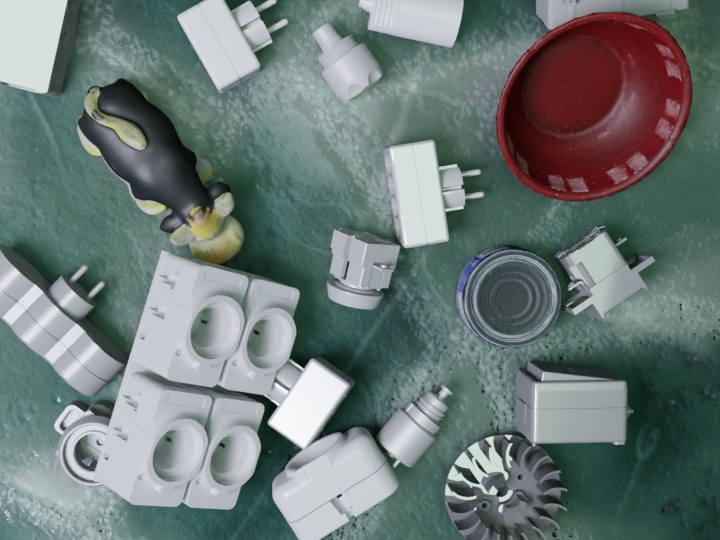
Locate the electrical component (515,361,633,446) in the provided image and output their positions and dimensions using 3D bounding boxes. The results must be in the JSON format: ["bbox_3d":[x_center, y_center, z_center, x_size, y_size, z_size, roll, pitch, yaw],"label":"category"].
[{"bbox_3d":[0.184,0.110,0.907,0.096,0.062,0.061,0,95,-5],"label":"electrical component"}]

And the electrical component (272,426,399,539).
[{"bbox_3d":[-0.023,0.176,0.898,0.095,0.053,0.059,-32,97,-2],"label":"electrical component"}]

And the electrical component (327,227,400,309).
[{"bbox_3d":[0.000,0.000,0.885,0.048,0.066,0.055,3,105,-40],"label":"electrical component"}]

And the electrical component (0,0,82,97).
[{"bbox_3d":[-0.302,-0.196,0.835,0.150,0.061,0.089,13,94,-6],"label":"electrical component"}]

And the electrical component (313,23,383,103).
[{"bbox_3d":[-0.014,-0.171,0.873,0.043,0.043,0.062,-36,96,-1],"label":"electrical component"}]

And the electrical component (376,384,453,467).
[{"bbox_3d":[0.049,0.130,0.907,0.040,0.040,0.078,41,91,-7],"label":"electrical component"}]

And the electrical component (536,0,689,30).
[{"bbox_3d":[0.205,-0.236,0.873,0.121,0.078,0.063,-10,125,-4],"label":"electrical component"}]

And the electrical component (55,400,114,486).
[{"bbox_3d":[-0.213,0.143,0.876,0.078,0.057,0.058,37,91,-7],"label":"electrical component"}]

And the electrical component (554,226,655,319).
[{"bbox_3d":[0.201,0.001,0.909,0.081,0.042,0.063,-34,94,-2],"label":"electrical component"}]

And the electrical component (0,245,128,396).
[{"bbox_3d":[-0.239,0.029,0.866,0.073,0.052,0.138,-45,97,0],"label":"electrical component"}]

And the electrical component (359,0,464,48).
[{"bbox_3d":[0.039,-0.210,0.874,0.081,0.043,0.043,11,94,-6],"label":"electrical component"}]

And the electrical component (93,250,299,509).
[{"bbox_3d":[-0.124,0.090,0.847,0.105,0.060,0.186,16,91,-45],"label":"electrical component"}]

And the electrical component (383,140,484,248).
[{"bbox_3d":[0.064,-0.066,0.887,0.076,0.047,0.083,-9,96,-4],"label":"electrical component"}]

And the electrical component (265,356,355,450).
[{"bbox_3d":[-0.055,0.099,0.892,0.077,0.047,0.065,35,91,5],"label":"electrical component"}]

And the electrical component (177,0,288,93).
[{"bbox_3d":[-0.096,-0.190,0.861,0.077,0.047,0.065,-30,97,-2],"label":"electrical component"}]
